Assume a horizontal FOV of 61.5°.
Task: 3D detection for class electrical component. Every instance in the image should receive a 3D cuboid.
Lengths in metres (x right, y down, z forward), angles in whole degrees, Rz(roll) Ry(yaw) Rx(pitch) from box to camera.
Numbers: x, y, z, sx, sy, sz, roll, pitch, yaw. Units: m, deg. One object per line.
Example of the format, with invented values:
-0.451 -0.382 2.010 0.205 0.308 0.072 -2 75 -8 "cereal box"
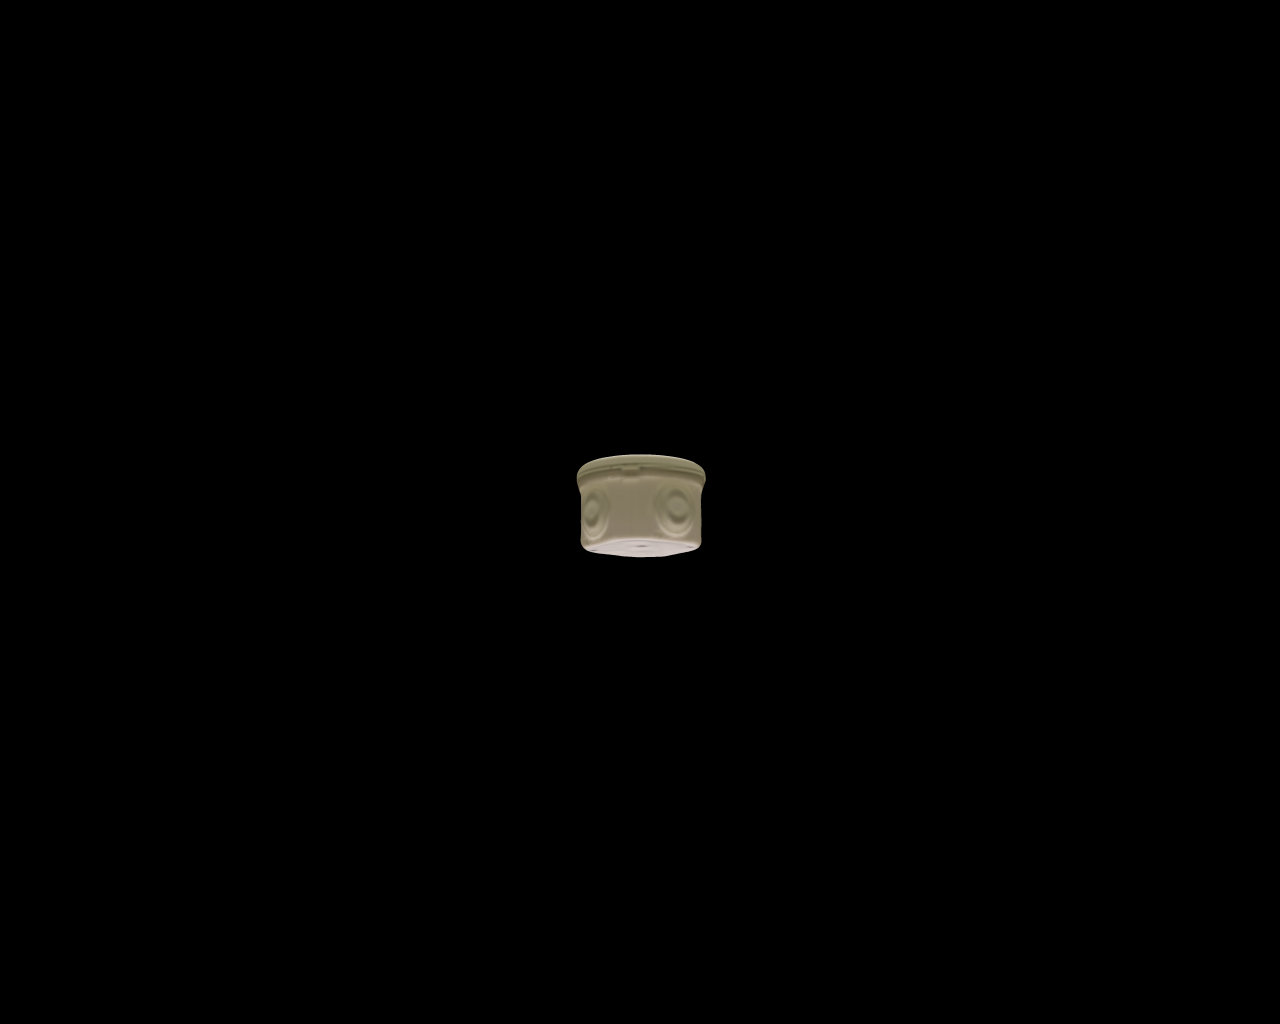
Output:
0.001 -0.003 0.650 0.080 0.051 0.080 0 -11 0 "electrical component"
